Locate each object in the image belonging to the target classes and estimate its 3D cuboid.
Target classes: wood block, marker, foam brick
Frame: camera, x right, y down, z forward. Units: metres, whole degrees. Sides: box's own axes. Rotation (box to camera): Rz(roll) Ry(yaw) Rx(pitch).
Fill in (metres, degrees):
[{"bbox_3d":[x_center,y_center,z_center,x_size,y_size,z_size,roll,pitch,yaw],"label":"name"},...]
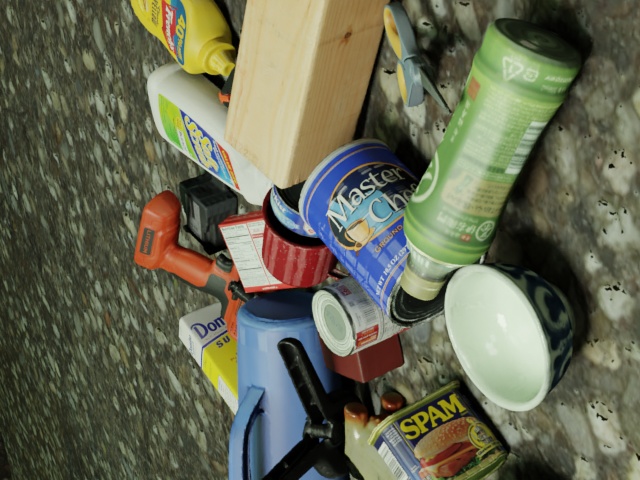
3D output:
[{"bbox_3d":[-0.012,-0.161,0.947,0.090,0.090,0.206,41,137,27],"label":"wood block"},{"bbox_3d":[-0.058,0.087,1.234,0.121,0.020,0.020,43,161,-21],"label":"marker"},{"bbox_3d":[0.041,0.108,1.101,0.078,0.052,0.051,12,118,60],"label":"foam brick"}]

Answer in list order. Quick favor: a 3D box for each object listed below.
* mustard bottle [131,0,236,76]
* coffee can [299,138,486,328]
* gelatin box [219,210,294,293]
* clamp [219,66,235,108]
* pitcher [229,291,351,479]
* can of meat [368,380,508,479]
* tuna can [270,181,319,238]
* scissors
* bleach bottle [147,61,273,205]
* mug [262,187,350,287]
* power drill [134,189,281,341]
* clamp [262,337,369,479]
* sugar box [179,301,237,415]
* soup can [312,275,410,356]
[{"bbox_3d":[-0.149,-0.243,1.201,0.192,0.058,0.096,49,144,34],"label":"mustard bottle"},{"bbox_3d":[0.061,-0.008,0.932,0.140,0.102,0.103,49,146,34],"label":"coffee can"},{"bbox_3d":[-0.062,0.011,1.177,0.073,0.030,0.089,-8,111,33],"label":"gelatin box"},{"bbox_3d":[-0.048,-0.141,1.112,0.172,0.039,0.120,0,104,60],"label":"clamp"},{"bbox_3d":[-0.038,0.189,1.190,0.149,0.145,0.243,-119,24,-70],"label":"pitcher"},{"bbox_3d":[0.110,0.191,0.981,0.084,0.101,0.057,54,150,24],"label":"can of meat"},{"bbox_3d":[-0.005,-0.045,1.046,0.086,0.086,0.034,55,151,26],"label":"tuna can"},{"bbox_3d":[0.080,-0.118,0.840,0.202,0.016,0.096,-105,1,-49],"label":"scissors"},{"bbox_3d":[-0.103,-0.113,1.203,0.251,0.068,0.102,38,146,42],"label":"bleach bottle"},{"bbox_3d":[-0.007,0.001,1.089,0.117,0.093,0.081,33,146,15],"label":"mug"},{"bbox_3d":[-0.128,0.019,1.275,0.188,0.057,0.185,33,132,14],"label":"power drill"},{"bbox_3d":[-0.002,0.207,1.106,0.036,0.209,0.164,5,71,33],"label":"clamp"},{"bbox_3d":[-0.096,0.148,1.332,0.176,0.093,0.048,49,145,34],"label":"sugar box"},{"bbox_3d":[0.053,0.060,0.994,0.069,0.102,0.068,40,141,43],"label":"soup can"}]
